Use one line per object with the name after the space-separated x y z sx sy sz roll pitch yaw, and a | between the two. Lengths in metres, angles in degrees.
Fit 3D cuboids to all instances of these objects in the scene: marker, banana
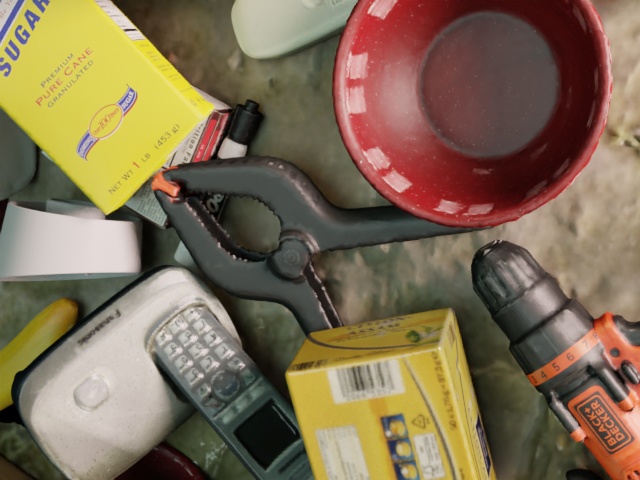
-0.067 -0.038 0.713 0.020 0.020 0.121 30 107 17 | marker
-0.256 0.099 0.803 0.198 0.037 0.069 -16 92 24 | banana

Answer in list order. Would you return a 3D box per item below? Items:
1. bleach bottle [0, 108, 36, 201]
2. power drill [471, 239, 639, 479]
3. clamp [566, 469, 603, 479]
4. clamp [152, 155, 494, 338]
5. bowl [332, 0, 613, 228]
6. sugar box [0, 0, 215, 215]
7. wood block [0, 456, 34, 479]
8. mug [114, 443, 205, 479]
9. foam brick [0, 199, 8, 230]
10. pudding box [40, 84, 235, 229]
-0.332 -0.098 0.780 0.251 0.068 0.102 10 114 19 | bleach bottle
0.198 0.038 0.590 0.188 0.057 0.184 -40 85 25 | power drill
0.196 0.210 0.623 0.171 0.039 0.120 17 109 14 | clamp
-0.004 0.001 0.669 0.210 0.036 0.165 35 107 3 | clamp
0.090 -0.090 0.618 0.162 0.055 0.162 3 99 23 | bowl
-0.160 -0.111 0.664 0.093 0.048 0.176 -43 96 14 | sugar box
-0.235 0.237 0.785 0.206 0.090 0.091 30 108 17 | wood block
-0.139 0.189 0.745 0.117 0.093 0.082 49 121 43 | mug
-0.282 -0.014 0.791 0.078 0.051 0.053 16 104 20 | foam brick
-0.124 -0.072 0.723 0.113 0.039 0.090 29 105 14 | pudding box
